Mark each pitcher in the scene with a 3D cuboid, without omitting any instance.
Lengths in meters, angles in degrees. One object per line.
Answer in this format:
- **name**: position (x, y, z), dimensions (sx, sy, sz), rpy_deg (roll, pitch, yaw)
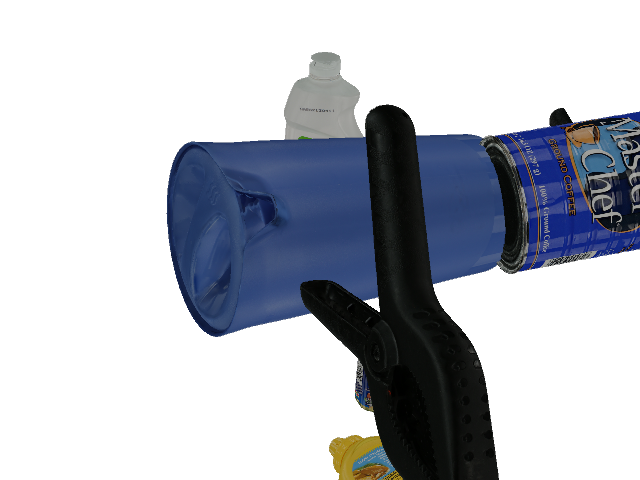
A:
- **pitcher**: position (0.014, -0.013, 0.784), dimensions (0.242, 0.145, 0.149), rpy_deg (-8, 34, -27)

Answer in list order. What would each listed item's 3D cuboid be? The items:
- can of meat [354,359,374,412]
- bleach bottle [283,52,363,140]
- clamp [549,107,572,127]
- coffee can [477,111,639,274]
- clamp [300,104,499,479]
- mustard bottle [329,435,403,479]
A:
- **can of meat**: position (0.096, 0.172, 1.400), dimensions (0.102, 0.084, 0.057), rpy_deg (-4, 25, -18)
- **bleach bottle**: position (0.013, -0.072, 1.112), dimensions (0.102, 0.251, 0.068), rpy_deg (1, 30, 2)
- **clamp**: position (0.284, -0.079, 1.135), dimensions (0.120, 0.039, 0.171), rpy_deg (18, 46, 20)
- **coffee can**: position (0.196, -0.037, 0.783), dimensions (0.140, 0.103, 0.103), rpy_deg (-10, 1, -8)
- **clamp**: position (0.044, 0.046, 0.548), dimensions (0.036, 0.165, 0.210), rpy_deg (-6, 47, -21)
- **mustard bottle**: position (0.073, 0.224, 0.963), dimensions (0.096, 0.058, 0.192), rpy_deg (-18, 27, -34)
